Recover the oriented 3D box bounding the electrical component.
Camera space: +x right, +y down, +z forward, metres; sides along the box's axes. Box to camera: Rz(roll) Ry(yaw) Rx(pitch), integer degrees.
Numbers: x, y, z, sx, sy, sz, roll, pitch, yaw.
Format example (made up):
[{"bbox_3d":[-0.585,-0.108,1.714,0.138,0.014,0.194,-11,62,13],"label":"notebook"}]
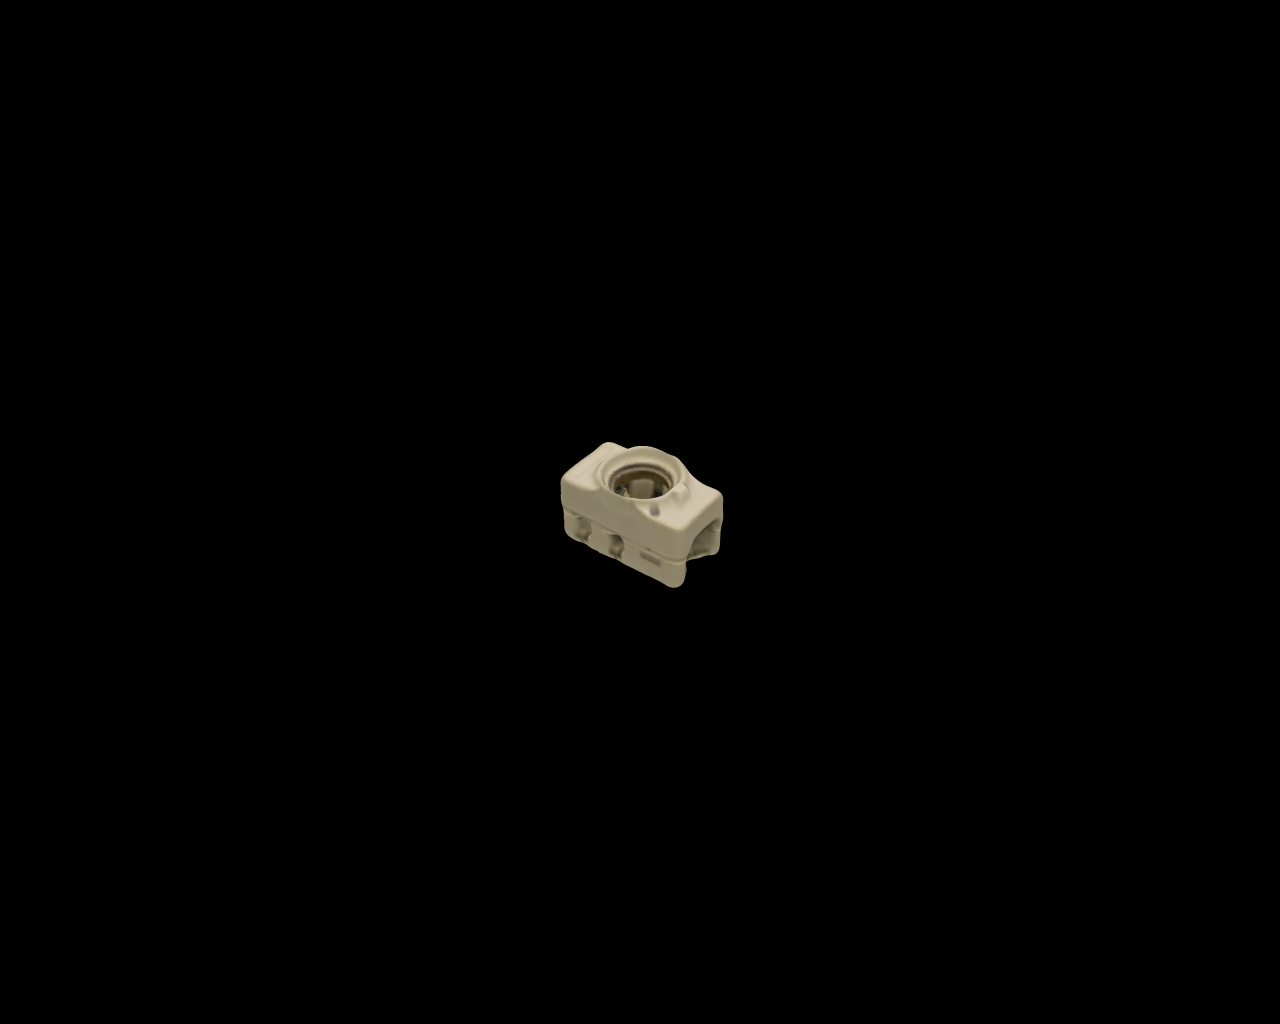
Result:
[{"bbox_3d":[0.001,-0.003,0.650,0.089,0.055,0.050,26,46,28],"label":"electrical component"}]
